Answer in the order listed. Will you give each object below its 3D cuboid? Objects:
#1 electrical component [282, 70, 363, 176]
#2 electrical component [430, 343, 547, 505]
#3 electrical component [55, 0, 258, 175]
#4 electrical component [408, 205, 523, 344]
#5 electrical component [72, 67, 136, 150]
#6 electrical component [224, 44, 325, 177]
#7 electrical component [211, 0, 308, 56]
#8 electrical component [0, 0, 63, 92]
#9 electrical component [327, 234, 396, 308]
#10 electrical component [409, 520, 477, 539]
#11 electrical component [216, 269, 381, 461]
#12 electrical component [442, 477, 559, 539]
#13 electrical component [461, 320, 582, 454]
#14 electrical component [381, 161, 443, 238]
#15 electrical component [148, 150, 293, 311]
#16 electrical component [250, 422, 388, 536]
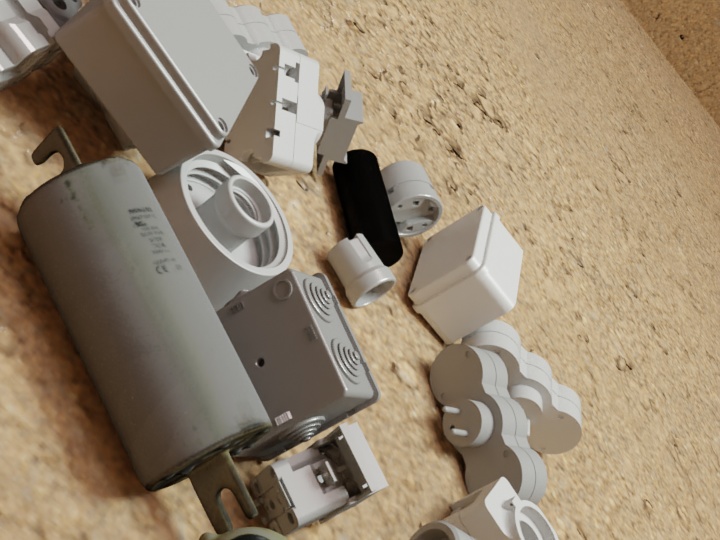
[{"bbox_3d":[-0.034,-0.124,0.890,0.064,0.081,0.042,12,42,-15],"label":"electrical component"},{"bbox_3d":[0.090,0.120,0.837,0.074,0.052,0.138,17,45,-48],"label":"electrical component"},{"bbox_3d":[-0.124,-0.134,0.681,0.108,0.056,0.108,56,24,-24],"label":"electrical component"},{"bbox_3d":[0.094,0.002,0.946,0.057,0.078,0.113,50,28,-16],"label":"electrical component"},{"bbox_3d":[-0.157,-0.114,0.719,0.065,0.044,0.044,61,28,0],"label":"electrical component"},{"bbox_3d":[-0.065,-0.120,0.825,0.056,0.050,0.089,11,81,-53],"label":"electrical component"},{"bbox_3d":[-0.089,-0.171,0.875,0.138,0.052,0.073,-6,64,-59],"label":"electrical component"},{"bbox_3d":[-0.217,-0.143,0.638,0.057,0.058,0.078,54,27,-9],"label":"electrical component"},{"bbox_3d":[0.000,0.000,0.844,0.040,0.040,0.046,-3,56,-58],"label":"electrical component"},{"bbox_3d":[0.070,0.234,0.681,0.074,0.052,0.138,37,32,-32],"label":"electrical component"},{"bbox_3d":[-0.049,0.056,0.641,0.099,0.100,0.048,64,16,18],"label":"electrical component"},{"bbox_3d":[0.106,0.201,0.769,0.089,0.056,0.050,56,27,3],"label":"electrical component"},{"bbox_3d":[0.138,0.112,0.923,0.138,0.052,0.073,45,30,-19],"label":"electrical component"},{"bbox_3d":[0.041,-0.065,0.964,0.055,0.055,0.047,26,35,-43],"label":"electrical component"},{"bbox_3d":[-0.091,-0.030,0.708,0.108,0.060,0.108,38,32,-29],"label":"electrical component"},{"bbox_3d":[-0.026,0.125,0.628,0.064,0.081,0.042,-20,74,-32],"label":"electrical component"}]
